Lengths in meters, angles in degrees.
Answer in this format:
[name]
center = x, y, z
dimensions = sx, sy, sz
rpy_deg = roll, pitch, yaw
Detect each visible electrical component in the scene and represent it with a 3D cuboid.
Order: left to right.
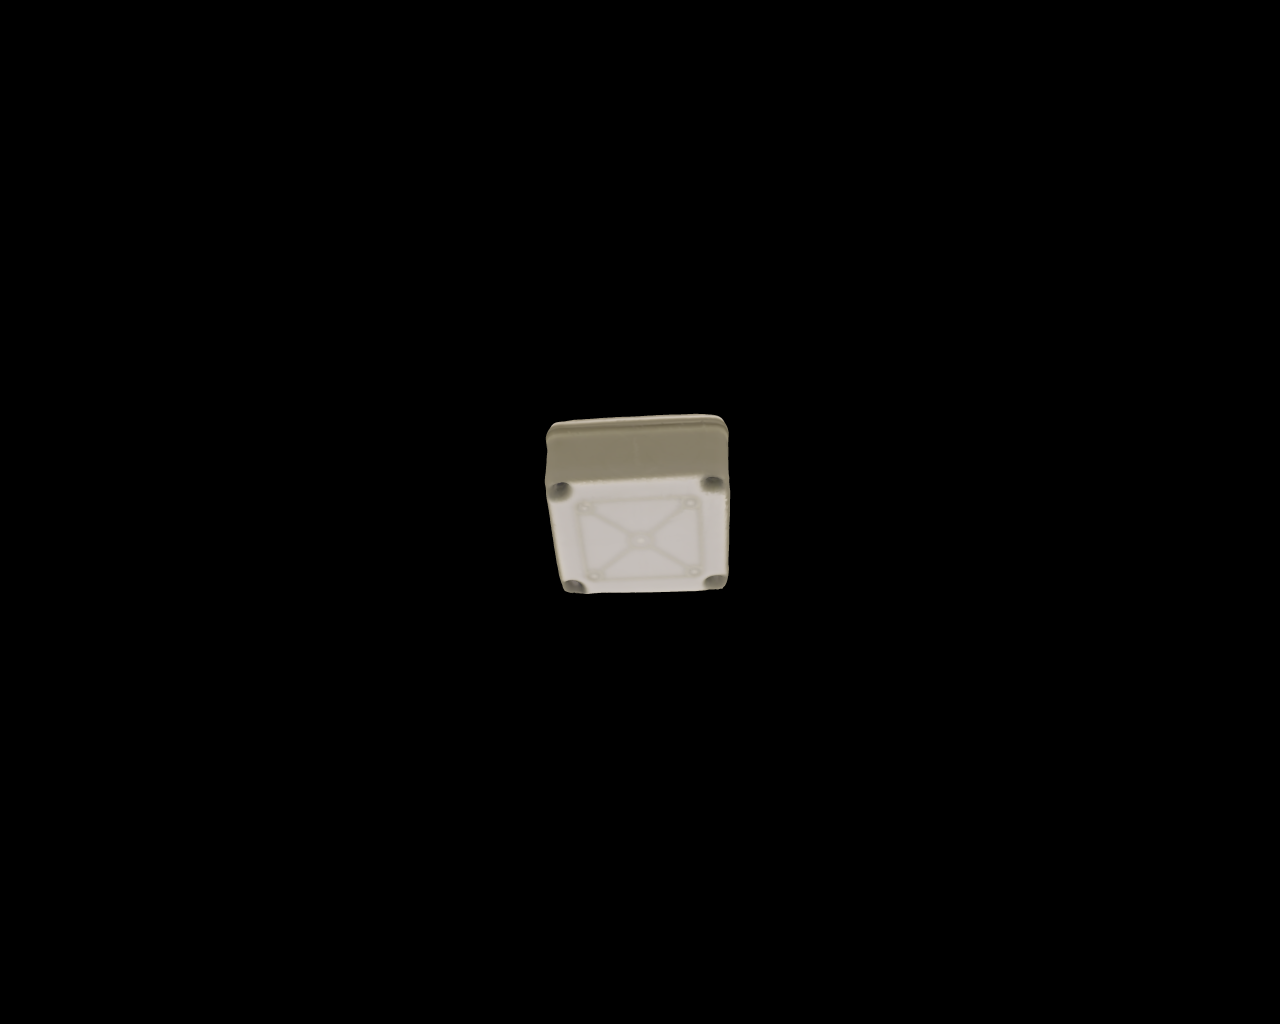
[electrical component]
center = 0.001, -0.003, 0.650
dimensions = 0.109, 0.056, 0.108
rpy_deg = -2, -43, 2
